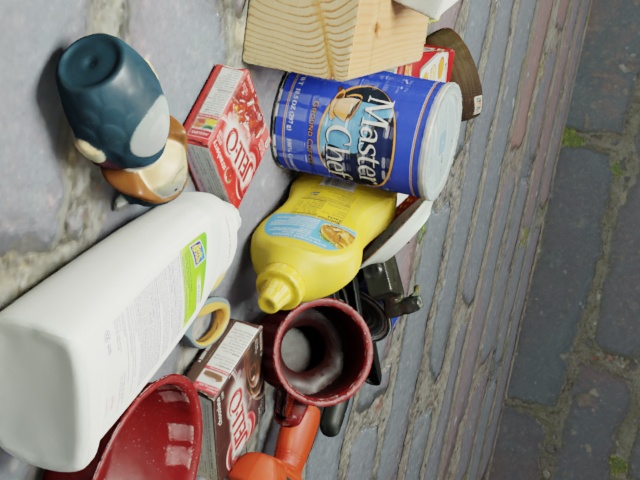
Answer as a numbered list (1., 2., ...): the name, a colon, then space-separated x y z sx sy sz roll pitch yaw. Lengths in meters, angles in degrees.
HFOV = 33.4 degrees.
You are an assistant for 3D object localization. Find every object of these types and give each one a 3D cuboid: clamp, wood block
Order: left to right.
1. clamp: 0.015 0.020 1.054 0.171 0.039 0.120 -90 159 -47
2. wood block: 0.023 -0.193 0.890 0.205 0.090 0.091 -32 134 -65
3. clamp: 0.042 0.118 1.252 0.164 0.036 0.210 -46 143 -58

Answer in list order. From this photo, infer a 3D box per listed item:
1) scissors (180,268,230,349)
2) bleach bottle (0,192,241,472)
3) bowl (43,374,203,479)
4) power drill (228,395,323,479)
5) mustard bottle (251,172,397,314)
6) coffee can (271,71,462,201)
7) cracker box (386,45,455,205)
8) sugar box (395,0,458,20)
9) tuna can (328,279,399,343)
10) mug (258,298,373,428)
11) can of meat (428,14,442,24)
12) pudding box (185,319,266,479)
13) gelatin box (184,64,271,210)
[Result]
1. scissors: -0.108 0.044 0.787 0.201 0.016 0.096 14 88 -72
2. bleach bottle: -0.114 0.038 0.692 0.250 0.068 0.103 -48 147 -60
3. bowl: -0.139 0.162 0.716 0.162 0.055 0.162 14 90 -72
4. power drill: -0.026 0.159 1.045 0.187 0.057 0.184 -68 152 -21
5. mustard bottle: -0.006 0.002 0.929 0.191 0.096 0.058 -54 153 -49
6. coffee can: 0.042 -0.098 0.928 0.102 0.140 0.103 14 90 -72
7. cracker box: 0.073 -0.121 1.119 0.213 0.072 0.164 -29 130 -67
8. sugar box: 0.121 -0.253 0.888 0.176 0.048 0.093 -43 158 -54
9. tuna can: 0.044 0.070 1.147 0.086 0.086 0.033 85 28 -44
10. mug: -0.015 0.109 0.946 0.082 0.093 0.117 -6 -112 68
11. can of meat: 0.076 -0.261 1.004 0.057 0.084 0.102 -36 136 -63
12. pudding box: -0.080 0.135 0.896 0.090 0.039 0.113 -58 155 -45
13. gelatin box: -0.069 -0.074 0.795 0.089 0.030 0.073 74 34 -56
